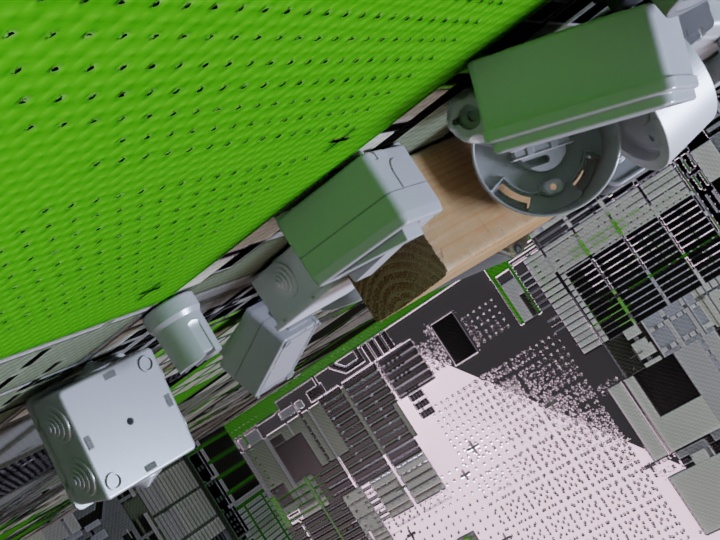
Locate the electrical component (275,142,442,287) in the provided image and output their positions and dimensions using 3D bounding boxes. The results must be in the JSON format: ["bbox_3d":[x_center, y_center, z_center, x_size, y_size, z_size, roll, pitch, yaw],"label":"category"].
[{"bbox_3d":[-0.003,-0.029,0.697,0.096,0.061,0.062,-35,174,28],"label":"electrical component"}]

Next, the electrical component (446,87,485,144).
[{"bbox_3d":[0.079,-0.100,0.682,0.035,0.035,0.061,-35,177,28],"label":"electrical component"}]

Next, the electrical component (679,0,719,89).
[{"bbox_3d":[0.237,-0.169,0.790,0.063,0.078,0.121,-9,165,-25],"label":"electrical component"}]

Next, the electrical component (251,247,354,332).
[{"bbox_3d":[-0.029,-0.003,0.865,0.100,0.048,0.100,-29,174,-41],"label":"electrical component"}]

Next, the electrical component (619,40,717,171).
[{"bbox_3d":[0.196,-0.129,0.738,0.060,0.108,0.108,-38,176,-6],"label":"electrical component"}]

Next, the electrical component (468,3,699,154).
[{"bbox_3d":[0.132,-0.111,0.626,0.109,0.056,0.109,-14,-176,25],"label":"electrical component"}]

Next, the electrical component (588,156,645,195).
[{"bbox_3d":[0.236,-0.125,1.066,0.054,0.095,0.059,-32,175,-6],"label":"electrical component"}]

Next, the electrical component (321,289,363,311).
[{"bbox_3d":[0.000,0.000,0.983,0.099,0.064,0.099,-32,175,-3],"label":"electrical component"}]

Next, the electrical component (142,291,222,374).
[{"bbox_3d":[-0.122,0.044,0.744,0.040,0.046,0.040,-33,175,-3],"label":"electrical component"}]

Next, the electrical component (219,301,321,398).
[{"bbox_3d":[-0.089,0.065,1.055,0.062,0.061,0.096,-29,153,-53],"label":"electrical component"}]

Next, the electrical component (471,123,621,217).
[{"bbox_3d":[0.127,-0.086,0.758,0.099,0.099,0.064,-33,-179,0],"label":"electrical component"}]

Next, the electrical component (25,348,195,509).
[{"bbox_3d":[-0.177,0.112,0.777,0.048,0.099,0.100,-20,-175,46],"label":"electrical component"}]

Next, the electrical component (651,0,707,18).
[{"bbox_3d":[0.181,-0.166,0.519,0.108,0.060,0.108,-33,175,-3],"label":"electrical component"}]
